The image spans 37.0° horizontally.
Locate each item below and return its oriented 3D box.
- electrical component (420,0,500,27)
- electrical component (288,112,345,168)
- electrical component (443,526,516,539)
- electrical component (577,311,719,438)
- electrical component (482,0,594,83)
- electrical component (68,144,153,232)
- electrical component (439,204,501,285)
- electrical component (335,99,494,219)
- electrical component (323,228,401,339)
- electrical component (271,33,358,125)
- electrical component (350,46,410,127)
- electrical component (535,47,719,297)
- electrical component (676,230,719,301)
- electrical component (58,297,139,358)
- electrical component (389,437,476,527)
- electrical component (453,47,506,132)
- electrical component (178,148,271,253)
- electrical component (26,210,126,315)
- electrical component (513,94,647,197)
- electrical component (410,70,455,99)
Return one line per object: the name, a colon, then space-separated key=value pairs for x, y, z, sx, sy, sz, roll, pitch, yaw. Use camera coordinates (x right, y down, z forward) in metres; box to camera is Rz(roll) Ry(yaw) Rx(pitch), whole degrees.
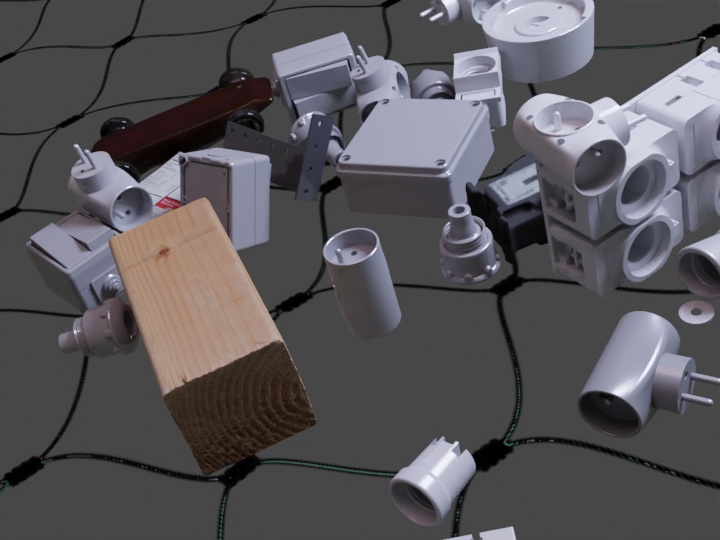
electrical component: x=0.103 y=-0.292 z=1.180 sx=0.079 sy=0.044 sz=0.077 roll=-31 pitch=40 yaw=-16
electrical component: x=-0.035 y=-0.118 z=1.022 sx=0.048 sy=0.048 sz=0.062 roll=-31 pitch=47 yaw=-17
electrical component: x=0.072 y=0.182 z=0.610 sx=0.066 sy=0.048 sz=0.055 roll=-13 pitch=31 yaw=6
electrical component: x=0.193 y=0.071 z=0.699 sx=0.079 sy=0.044 sz=0.077 roll=11 pitch=46 yaw=32
electrical component: x=0.178 y=-0.224 z=1.055 sx=0.108 sy=0.060 sz=0.108 roll=-11 pitch=38 yaw=8
electrical component: x=-0.230 y=-0.078 z=0.955 sx=0.043 sy=0.079 sz=0.077 roll=-43 pitch=44 yaw=-22
electrical component: x=0.083 y=-0.023 z=0.843 sx=0.048 sy=0.062 sz=0.048 roll=-11 pitch=39 yaw=9
electrical component: x=0.051 y=-0.100 z=0.955 sx=0.109 sy=0.056 sz=0.108 roll=6 pitch=43 yaw=27
electrical component: x=0.000 y=0.000 z=0.835 sx=0.043 sy=0.077 sz=0.079 roll=-16 pitch=38 yaw=3
electrical component: x=-0.048 y=-0.192 z=1.101 sx=0.096 sy=0.061 sz=0.061 roll=-17 pitch=38 yaw=0
electrical component: x=0.016 y=-0.182 z=1.050 sx=0.044 sy=0.079 sz=0.077 roll=-18 pitch=36 yaw=21
electrical component: x=0.229 y=-0.073 z=0.813 sx=0.186 sy=0.105 sz=0.060 roll=-33 pitch=41 yaw=-19
electrical component: x=0.267 y=-0.012 z=0.777 sx=0.065 sy=0.044 sz=0.044 roll=-32 pitch=40 yaw=-25
electrical component: x=-0.216 y=0.052 z=0.882 sx=0.062 sy=0.048 sz=0.048 roll=-18 pitch=37 yaw=11
electrical component: x=0.047 y=0.134 z=0.684 sx=0.040 sy=0.040 sz=0.046 roll=16 pitch=43 yaw=35
electrical component: x=0.113 y=-0.167 z=1.007 sx=0.042 sy=0.063 sz=0.081 roll=-6 pitch=40 yaw=12
electrical component: x=-0.117 y=-0.056 z=0.948 sx=0.062 sy=0.096 sz=0.061 roll=12 pitch=19 yaw=33
electrical component: x=-0.242 y=-0.007 z=0.950 sx=0.062 sy=0.061 sz=0.096 roll=-39 pitch=43 yaw=-25
electrical component: x=0.159 y=-0.094 z=0.742 sx=0.079 sy=0.044 sz=0.077 roll=-26 pitch=39 yaw=-10
electrical component: x=0.074 y=-0.162 z=1.034 sx=0.043 sy=0.043 sz=0.062 roll=-17 pitch=39 yaw=1
